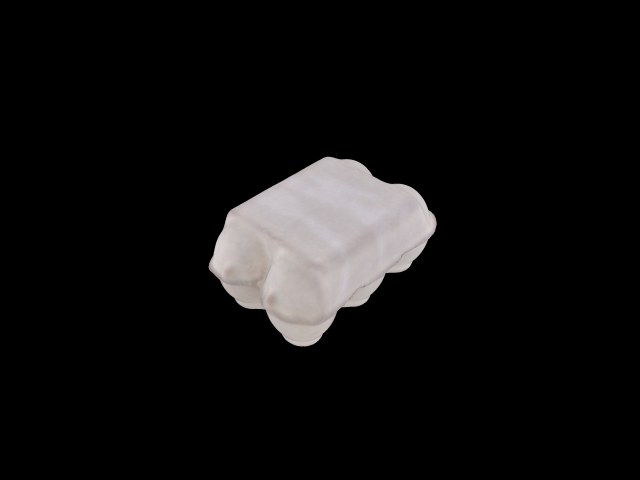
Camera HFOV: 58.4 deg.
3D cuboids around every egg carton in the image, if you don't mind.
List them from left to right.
[{"bbox_3d":[0.004,0.001,0.400,0.107,0.069,0.151,31,49,31],"label":"egg carton"}]
